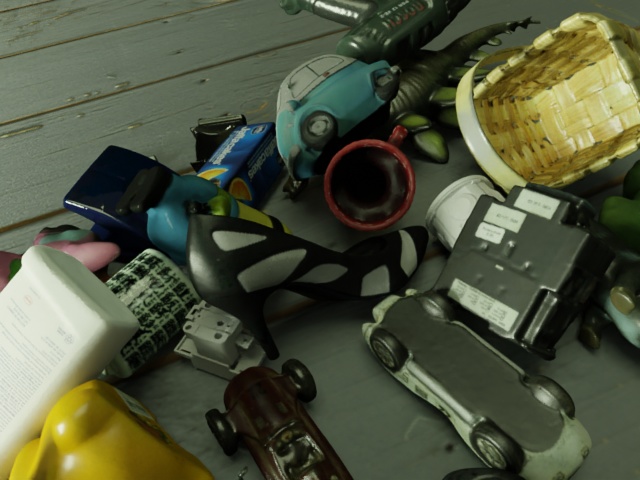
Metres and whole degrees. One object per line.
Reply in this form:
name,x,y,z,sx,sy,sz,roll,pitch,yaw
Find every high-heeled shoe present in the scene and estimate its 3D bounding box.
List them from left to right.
high-heeled shoe,-0.001,-0.001,0.485,0.249,0.145,0.086,-33,19,-34

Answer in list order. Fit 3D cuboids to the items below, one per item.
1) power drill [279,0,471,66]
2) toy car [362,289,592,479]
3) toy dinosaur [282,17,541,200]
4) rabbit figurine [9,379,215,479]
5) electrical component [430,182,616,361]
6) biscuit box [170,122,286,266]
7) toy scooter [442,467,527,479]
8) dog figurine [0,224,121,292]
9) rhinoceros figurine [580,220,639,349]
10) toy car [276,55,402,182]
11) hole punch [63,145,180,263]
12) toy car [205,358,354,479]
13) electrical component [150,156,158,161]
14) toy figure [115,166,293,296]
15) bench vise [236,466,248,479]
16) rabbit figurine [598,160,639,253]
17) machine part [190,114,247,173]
power drill,0.067,-0.313,0.704,0.207,0.086,0.232,36,65,13
toy car,0.118,0.113,0.440,0.073,0.056,0.202,-36,50,-18
toy dinosaur,0.125,-0.202,0.729,0.199,0.105,0.471,34,66,24
rabbit figurine,-0.176,0.187,0.351,0.122,0.162,0.173,38,77,22
electrical component,0.177,0.018,0.467,0.115,0.058,0.134,35,98,49
biscuit box,-0.107,-0.059,0.625,0.059,0.062,0.203,1,43,27
toy scooter,0.152,0.217,0.319,0.184,0.075,0.135,6,47,6
dog figurine,-0.289,0.067,0.500,0.219,0.108,0.192,-11,44,-8
rhinoceros figurine,0.282,0.049,0.478,0.112,0.073,0.190,-16,42,-24
toy car,0.007,-0.148,0.591,0.161,0.109,0.103,-41,82,-6
hole punch,-0.212,-0.040,0.612,0.116,0.092,0.142,8,43,9
toy car,-0.009,0.172,0.393,0.089,0.053,0.202,-25,50,-22
electrical component,-0.255,-0.081,0.703,0.094,0.021,0.063,-20,47,-14
toy figure,-0.094,-0.007,0.503,0.089,0.180,0.082,-50,38,-1
bench vise,-0.118,0.255,0.282,0.241,0.128,0.224,0,42,1
rabbit figurine,0.355,-0.049,0.492,0.121,0.170,0.159,-31,49,-22
machine part,-0.137,-0.129,0.727,0.084,0.039,0.139,0,43,-1
